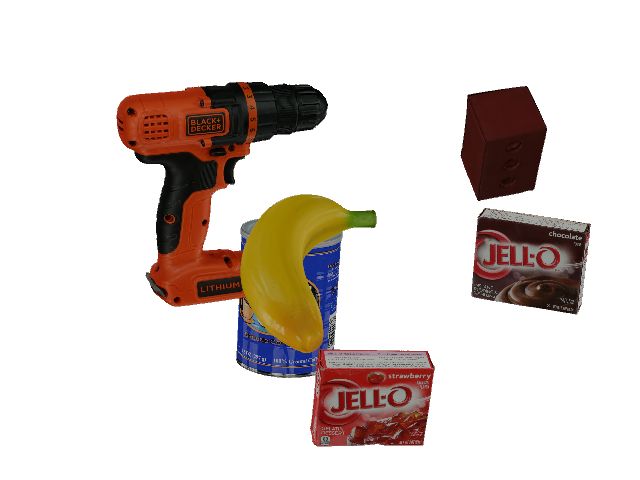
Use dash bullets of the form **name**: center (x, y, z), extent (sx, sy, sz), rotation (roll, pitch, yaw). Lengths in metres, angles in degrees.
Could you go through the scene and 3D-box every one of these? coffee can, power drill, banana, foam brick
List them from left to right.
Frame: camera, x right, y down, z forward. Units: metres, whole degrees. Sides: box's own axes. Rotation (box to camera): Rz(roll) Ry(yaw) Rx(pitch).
- **power drill**: center (-0.082, -0.044, 0.922), extent (0.184, 0.188, 0.057), rotation (-7, 21, -22)
- **coffee can**: center (-0.033, 0.056, 1.086), extent (0.103, 0.140, 0.103), rotation (3, 14, -1)
- **banana**: center (-0.014, 0.009, 0.650), extent (0.070, 0.037, 0.197), rotation (3, 24, 12)
- **foam brick**: center (0.150, -0.080, 0.882), extent (0.053, 0.051, 0.078), rotation (-11, -36, -5)

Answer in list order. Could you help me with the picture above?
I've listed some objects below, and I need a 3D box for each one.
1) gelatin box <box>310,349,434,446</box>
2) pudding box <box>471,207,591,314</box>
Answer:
- **gelatin box**: center (0.039, 0.123, 0.826), extent (0.089, 0.073, 0.030), rotation (1, 27, -7)
- **pudding box**: center (0.215, 0.020, 1.093), extent (0.114, 0.090, 0.039), rotation (8, 23, 17)
